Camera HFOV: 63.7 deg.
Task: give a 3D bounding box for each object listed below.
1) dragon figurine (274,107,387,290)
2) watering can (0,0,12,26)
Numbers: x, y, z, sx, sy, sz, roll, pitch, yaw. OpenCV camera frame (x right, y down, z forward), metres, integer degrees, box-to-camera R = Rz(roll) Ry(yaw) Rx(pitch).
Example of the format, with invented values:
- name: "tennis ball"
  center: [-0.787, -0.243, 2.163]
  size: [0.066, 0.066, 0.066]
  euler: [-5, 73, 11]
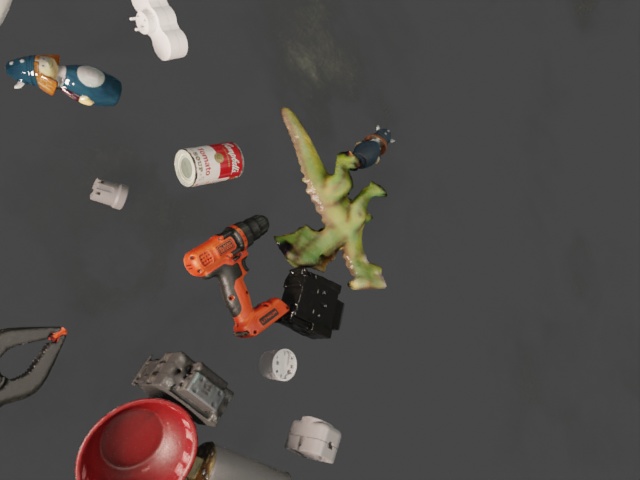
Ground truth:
- name: "dragon figurine"
  center: [0.003, -0.053, 1.056]
  size: [0.407, 0.121, 0.247]
  euler: [44, 61, -15]
- name: "watering can"
  center: [-0.520, -0.306, 0.629]
  size: [0.222, 0.103, 0.354]
  euler: [23, 64, -35]
